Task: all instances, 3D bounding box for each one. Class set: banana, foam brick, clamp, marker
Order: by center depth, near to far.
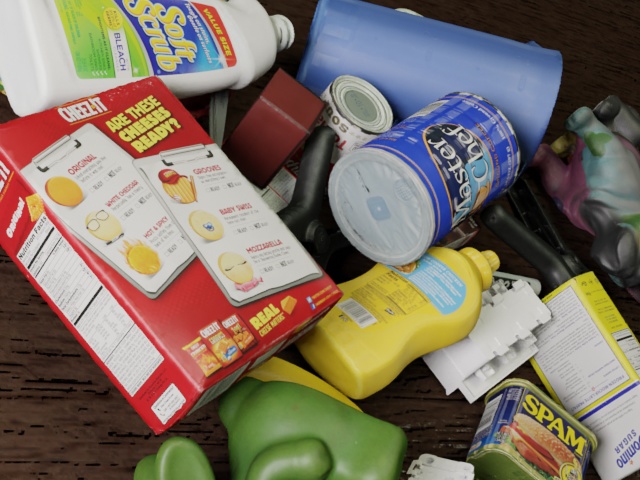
[{"bbox_3d":[-0.015,0.131,0.804,0.197,0.037,0.069,38,40,-7],"label":"banana"},{"bbox_3d":[-0.040,-0.094,0.895,0.051,0.078,0.053,35,40,-9],"label":"foam brick"},{"bbox_3d":[-0.006,0.001,0.901,0.120,0.039,0.171,51,54,-34],"label":"clamp"},{"bbox_3d":[0.167,0.038,1.046,0.120,0.020,0.020,12,50,-32],"label":"marker"},{"bbox_3d":[0.248,0.024,1.101,0.210,0.036,0.164,48,25,-4],"label":"clamp"}]

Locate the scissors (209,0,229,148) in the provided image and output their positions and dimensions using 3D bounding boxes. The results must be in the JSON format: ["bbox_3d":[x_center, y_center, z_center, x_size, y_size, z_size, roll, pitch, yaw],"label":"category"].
[{"bbox_3d":[-0.070,-0.142,0.925,0.096,0.016,0.202,14,48,-37],"label":"scissors"}]

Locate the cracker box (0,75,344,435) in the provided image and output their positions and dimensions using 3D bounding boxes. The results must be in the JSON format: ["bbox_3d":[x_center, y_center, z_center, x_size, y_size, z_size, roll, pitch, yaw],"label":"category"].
[{"bbox_3d":[-0.110,0.003,0.717,0.214,0.072,0.163,48,38,9],"label":"cracker box"}]

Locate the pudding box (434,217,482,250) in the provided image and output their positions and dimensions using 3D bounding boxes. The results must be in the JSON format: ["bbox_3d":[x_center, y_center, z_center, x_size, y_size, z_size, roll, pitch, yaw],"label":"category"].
[{"bbox_3d":[0.090,-0.033,1.028,0.089,0.039,0.113,-22,71,-47],"label":"pudding box"}]

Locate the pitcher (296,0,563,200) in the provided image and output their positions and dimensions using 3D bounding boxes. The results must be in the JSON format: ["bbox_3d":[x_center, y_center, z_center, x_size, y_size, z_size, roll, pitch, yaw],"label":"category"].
[{"bbox_3d":[0.100,-0.145,1.033,0.243,0.145,0.149,17,20,-3],"label":"pitcher"}]

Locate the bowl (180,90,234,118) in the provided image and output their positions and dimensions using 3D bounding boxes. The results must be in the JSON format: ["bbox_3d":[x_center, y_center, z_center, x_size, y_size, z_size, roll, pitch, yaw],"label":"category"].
[{"bbox_3d":[-0.154,-0.155,0.915,0.162,0.055,0.162,25,43,-26],"label":"bowl"}]

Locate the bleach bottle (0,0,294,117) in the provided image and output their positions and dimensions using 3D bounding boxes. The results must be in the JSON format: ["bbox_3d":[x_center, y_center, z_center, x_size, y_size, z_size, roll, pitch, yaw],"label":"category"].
[{"bbox_3d":[-0.125,-0.159,0.830,0.250,0.068,0.102,-16,92,-40],"label":"bleach bottle"}]

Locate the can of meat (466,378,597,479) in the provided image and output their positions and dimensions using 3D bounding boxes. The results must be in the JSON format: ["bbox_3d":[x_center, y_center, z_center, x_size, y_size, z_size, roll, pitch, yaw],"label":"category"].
[{"bbox_3d":[0.178,0.182,0.904,0.102,0.058,0.083,40,43,-5],"label":"can of meat"}]

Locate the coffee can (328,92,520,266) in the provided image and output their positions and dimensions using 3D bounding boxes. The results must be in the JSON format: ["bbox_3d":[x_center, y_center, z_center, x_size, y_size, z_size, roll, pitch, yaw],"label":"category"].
[{"bbox_3d":[0.089,-0.054,0.900,0.103,0.103,0.140,50,49,7],"label":"coffee can"}]

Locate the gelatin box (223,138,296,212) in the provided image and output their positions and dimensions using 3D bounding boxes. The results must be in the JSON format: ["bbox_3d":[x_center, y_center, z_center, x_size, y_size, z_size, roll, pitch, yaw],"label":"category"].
[{"bbox_3d":[-0.061,-0.046,0.923,0.089,0.030,0.073,42,42,-2],"label":"gelatin box"}]

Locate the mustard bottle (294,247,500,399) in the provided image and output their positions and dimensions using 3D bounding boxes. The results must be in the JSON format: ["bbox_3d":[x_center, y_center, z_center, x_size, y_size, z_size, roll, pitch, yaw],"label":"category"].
[{"bbox_3d":[0.075,0.053,0.878,0.191,0.058,0.096,-26,47,-29],"label":"mustard bottle"}]

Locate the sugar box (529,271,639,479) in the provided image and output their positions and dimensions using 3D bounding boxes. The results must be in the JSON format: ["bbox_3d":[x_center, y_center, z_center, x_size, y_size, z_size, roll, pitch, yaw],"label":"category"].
[{"bbox_3d":[0.259,0.127,0.988,0.048,0.093,0.176,-12,66,-45],"label":"sugar box"}]

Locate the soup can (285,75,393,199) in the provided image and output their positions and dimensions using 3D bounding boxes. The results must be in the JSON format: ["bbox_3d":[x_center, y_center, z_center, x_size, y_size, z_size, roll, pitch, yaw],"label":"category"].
[{"bbox_3d":[0.011,-0.092,0.965,0.068,0.102,0.068,22,45,-24],"label":"soup can"}]
